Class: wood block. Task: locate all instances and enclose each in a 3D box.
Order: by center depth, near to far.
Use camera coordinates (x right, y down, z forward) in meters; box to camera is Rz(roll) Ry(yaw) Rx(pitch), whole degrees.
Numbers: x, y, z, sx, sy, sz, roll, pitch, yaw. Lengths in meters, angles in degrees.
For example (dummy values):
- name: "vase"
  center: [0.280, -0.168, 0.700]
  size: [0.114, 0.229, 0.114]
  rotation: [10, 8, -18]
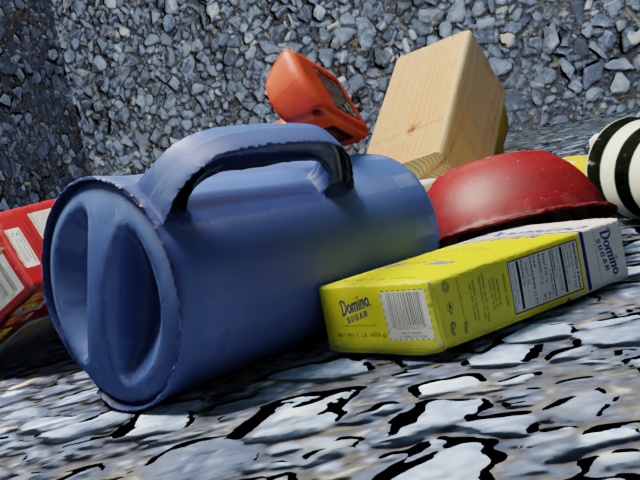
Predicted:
- name: "wood block"
  center: [0.115, -0.105, 1.055]
  size: [0.091, 0.090, 0.206]
  rotation: [-17, 34, 31]

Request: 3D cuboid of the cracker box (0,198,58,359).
- name: "cracker box"
  center: [-0.207, 0.023, 0.862]
  size: [0.164, 0.072, 0.213]
  rotation: [-38, -9, 36]

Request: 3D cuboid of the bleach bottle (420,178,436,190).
- name: "bleach bottle"
  center: [-0.006, 0.001, 0.979]
  size: [0.251, 0.068, 0.102]
  rotation: [-11, 5, 27]

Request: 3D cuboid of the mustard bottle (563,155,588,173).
- name: "mustard bottle"
  center: [0.166, -0.029, 0.919]
  size: [0.191, 0.058, 0.096]
  rotation: [-15, 12, -34]

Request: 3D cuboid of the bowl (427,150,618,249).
- name: "bowl"
  center: [0.134, -0.027, 0.793]
  size: [0.162, 0.055, 0.162]
  rotation: [-12, -11, -2]

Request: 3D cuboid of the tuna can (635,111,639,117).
- name: "tuna can"
  center: [0.318, -0.081, 0.976]
  size: [0.034, 0.086, 0.085]
  rotation: [-4, 10, 44]

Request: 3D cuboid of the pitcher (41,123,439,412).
- name: "pitcher"
  center: [-0.034, 0.004, 0.661]
  size: [0.242, 0.145, 0.149]
  rotation: [-14, 5, -44]

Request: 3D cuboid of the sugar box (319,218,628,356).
- name: "sugar box"
  center: [0.096, 0.025, 0.641]
  size: [0.175, 0.048, 0.094]
  rotation: [-19, 9, -40]

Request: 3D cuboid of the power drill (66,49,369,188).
- name: "power drill"
  center: [-0.070, -0.053, 0.736]
  size: [0.188, 0.057, 0.184]
  rotation: [-33, -13, 17]
